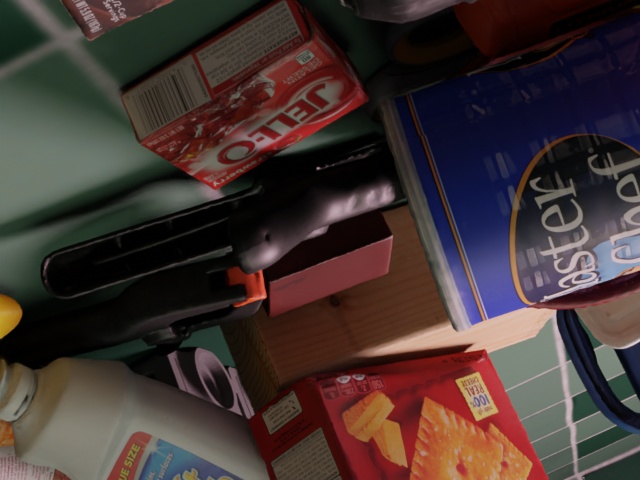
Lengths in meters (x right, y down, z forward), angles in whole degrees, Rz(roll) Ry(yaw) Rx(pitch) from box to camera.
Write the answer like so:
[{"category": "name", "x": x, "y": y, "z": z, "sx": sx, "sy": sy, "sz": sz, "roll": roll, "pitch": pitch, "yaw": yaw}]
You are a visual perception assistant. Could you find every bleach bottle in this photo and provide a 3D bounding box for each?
[{"category": "bleach bottle", "x": -0.090, "y": 0.139, "z": 0.637, "sx": 0.250, "sy": 0.068, "sz": 0.103, "roll": 31, "pitch": 113, "yaw": -31}]

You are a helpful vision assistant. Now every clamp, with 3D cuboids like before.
[{"category": "clamp", "x": -0.099, "y": 0.042, "z": 0.599, "sx": 0.120, "sy": 0.039, "sz": 0.172, "roll": -10, "pitch": 167, "yaw": -38}, {"category": "clamp", "x": -0.025, "y": -0.015, "z": 0.530, "sx": 0.165, "sy": 0.036, "sz": 0.209, "roll": -9, "pitch": -170, "yaw": 41}]

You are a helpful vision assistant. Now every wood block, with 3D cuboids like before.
[{"category": "wood block", "x": 0.047, "y": 0.039, "z": 0.695, "sx": 0.205, "sy": 0.091, "sz": 0.090, "roll": -16, "pitch": 155, "yaw": -18}]

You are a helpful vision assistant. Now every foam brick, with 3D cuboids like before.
[{"category": "foam brick", "x": -0.004, "y": 0.001, "z": 0.612, "sx": 0.078, "sy": 0.051, "sz": 0.053, "roll": -20, "pitch": 156, "yaw": -12}]

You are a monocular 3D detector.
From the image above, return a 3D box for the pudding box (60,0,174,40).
[{"category": "pudding box", "x": -0.053, "y": -0.119, "z": 0.314, "sx": 0.090, "sy": 0.039, "sz": 0.113, "roll": -24, "pitch": 158, "yaw": 0}]

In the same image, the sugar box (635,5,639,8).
[{"category": "sugar box", "x": 0.214, "y": -0.041, "z": 0.570, "sx": 0.048, "sy": 0.176, "sz": 0.093, "roll": -19, "pitch": 157, "yaw": -12}]

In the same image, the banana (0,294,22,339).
[{"category": "banana", "x": -0.210, "y": 0.076, "z": 0.497, "sx": 0.037, "sy": 0.197, "sz": 0.069, "roll": 9, "pitch": 133, "yaw": 21}]

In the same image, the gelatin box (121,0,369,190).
[{"category": "gelatin box", "x": -0.030, "y": -0.062, "z": 0.472, "sx": 0.089, "sy": 0.030, "sz": 0.073, "roll": -28, "pitch": 159, "yaw": 13}]

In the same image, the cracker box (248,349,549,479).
[{"category": "cracker box", "x": 0.073, "y": 0.176, "z": 0.620, "sx": 0.163, "sy": 0.214, "sz": 0.072, "roll": -1, "pitch": 148, "yaw": -43}]

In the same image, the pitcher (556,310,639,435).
[{"category": "pitcher", "x": 0.329, "y": 0.119, "z": 0.952, "sx": 0.149, "sy": 0.243, "sz": 0.144, "roll": -30, "pitch": 159, "yaw": 33}]

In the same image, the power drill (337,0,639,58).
[{"category": "power drill", "x": 0.089, "y": -0.110, "z": 0.368, "sx": 0.184, "sy": 0.057, "sz": 0.187, "roll": -21, "pitch": -178, "yaw": 2}]

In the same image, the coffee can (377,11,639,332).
[{"category": "coffee can", "x": 0.106, "y": -0.032, "z": 0.440, "sx": 0.140, "sy": 0.103, "sz": 0.102, "roll": -19, "pitch": 158, "yaw": 8}]

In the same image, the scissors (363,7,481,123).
[{"category": "scissors", "x": 0.110, "y": -0.114, "z": 0.516, "sx": 0.202, "sy": 0.016, "sz": 0.096, "roll": -26, "pitch": 158, "yaw": 4}]

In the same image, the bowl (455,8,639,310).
[{"category": "bowl", "x": 0.122, "y": -0.046, "z": 0.527, "sx": 0.162, "sy": 0.055, "sz": 0.162, "roll": -2, "pitch": 121, "yaw": -3}]

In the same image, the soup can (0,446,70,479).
[{"category": "soup can", "x": -0.211, "y": 0.138, "z": 0.691, "sx": 0.102, "sy": 0.068, "sz": 0.069, "roll": 3, "pitch": 146, "yaw": -47}]
